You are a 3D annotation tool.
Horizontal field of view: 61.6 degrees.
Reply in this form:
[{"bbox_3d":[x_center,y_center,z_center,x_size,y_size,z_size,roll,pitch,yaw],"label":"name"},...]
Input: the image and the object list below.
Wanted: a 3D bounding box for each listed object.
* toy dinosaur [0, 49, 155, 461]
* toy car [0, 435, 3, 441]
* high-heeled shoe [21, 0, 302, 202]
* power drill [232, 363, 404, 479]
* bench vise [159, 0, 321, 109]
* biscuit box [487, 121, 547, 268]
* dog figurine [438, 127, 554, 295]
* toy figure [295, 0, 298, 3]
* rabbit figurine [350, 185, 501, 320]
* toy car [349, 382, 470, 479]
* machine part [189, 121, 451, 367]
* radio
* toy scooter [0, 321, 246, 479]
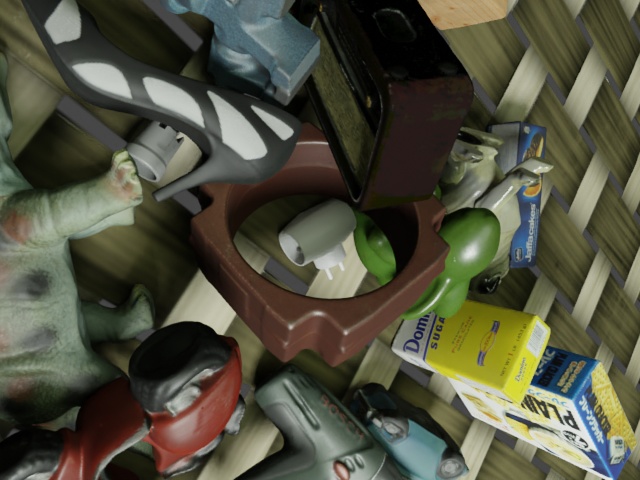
[{"bbox_3d":[-0.221,0.051,0.406,0.192,0.131,0.404,-11,106,-20],"label":"toy dinosaur"},{"bbox_3d":[-0.262,0.204,0.419,0.073,0.056,0.201,-31,113,-9],"label":"toy car"},{"bbox_3d":[-0.127,-0.144,0.438,0.145,0.086,0.248,-35,98,-18],"label":"high-heeled shoe"},{"bbox_3d":[-0.012,0.251,0.521,0.207,0.086,0.232,-33,83,-37],"label":"power drill"},{"bbox_3d":[-0.104,-0.221,0.442,0.241,0.223,0.129,31,70,-2],"label":"bench vise"},{"bbox_3d":[0.272,-0.062,0.762,0.063,0.059,0.202,1,94,-35],"label":"biscuit box"},{"bbox_3d":[0.185,-0.036,0.698,0.121,0.172,0.190,-18,137,-45],"label":"dog figurine"},{"bbox_3d":[0.009,-0.318,0.558,0.058,0.064,0.154,22,74,3],"label":"toy figure"},{"bbox_3d":[0.116,0.009,0.595,0.121,0.170,0.159,3,92,-34],"label":"rabbit figurine"},{"bbox_3d":[0.092,0.252,0.647,0.161,0.109,0.103,34,93,-23],"label":"toy car"},{"bbox_3d":[-0.001,-0.002,0.502,0.201,0.201,0.087,-36,157,-26],"label":"machine part"},{"bbox_3d":[0.042,-0.152,0.480,0.073,0.131,0.230,-10,58,-17],"label":"radio"},{"bbox_3d":[-0.124,0.150,0.390,0.184,0.075,0.135,-34,124,-15],"label":"toy scooter"}]
